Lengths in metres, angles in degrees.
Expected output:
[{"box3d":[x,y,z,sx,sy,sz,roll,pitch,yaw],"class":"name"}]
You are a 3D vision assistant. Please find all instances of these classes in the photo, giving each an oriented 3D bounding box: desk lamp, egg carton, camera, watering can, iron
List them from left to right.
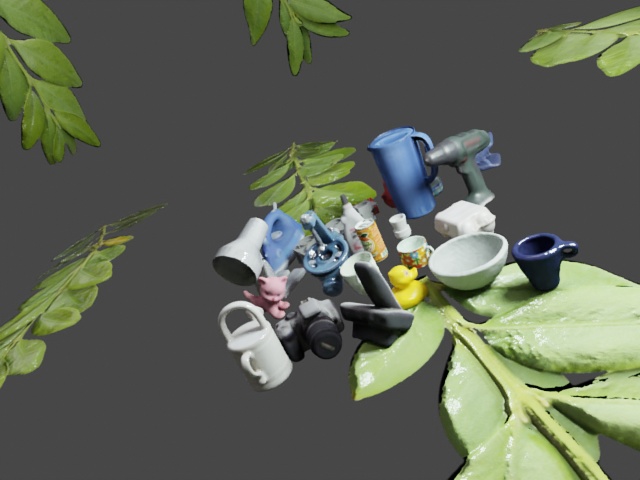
[{"box3d":[-0.143,0.206,1.187,0.101,0.194,0.172,-29,23,-9],"class":"watering can"},{"box3d":[-0.161,0.063,1.495,0.117,0.214,0.203,-8,28,35],"class":"desk lamp"},{"box3d":[-0.136,-0.005,1.715,0.118,0.142,0.258,-17,24,19],"class":"iron"},{"box3d":[-0.017,0.194,1.208,0.143,0.101,0.136,-27,23,-4],"class":"camera"},{"box3d":[0.348,-0.040,1.391,0.107,0.069,0.150,-31,23,-14],"class":"egg carton"}]

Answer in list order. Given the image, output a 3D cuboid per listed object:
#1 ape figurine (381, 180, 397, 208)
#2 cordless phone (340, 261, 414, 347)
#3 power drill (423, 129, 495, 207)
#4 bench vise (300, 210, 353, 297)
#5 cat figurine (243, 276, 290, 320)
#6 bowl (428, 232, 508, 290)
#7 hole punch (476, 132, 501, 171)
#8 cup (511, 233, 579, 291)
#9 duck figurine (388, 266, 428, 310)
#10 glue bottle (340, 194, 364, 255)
[{"box3d":[0.219,-0.148,1.730,0.077,0.092,0.076,-14,25,26],"class":"ape figurine"},{"box3d":[0.096,0.113,1.159,0.147,0.185,0.094,0,33,46],"class":"cordless phone"},{"box3d":[0.373,-0.179,1.488,0.230,0.209,0.075,-39,26,-30],"class":"power drill"},{"box3d":[0.002,0.010,1.437,0.121,0.220,0.207,-24,23,2],"class":"bench vise"},{"box3d":[-0.132,0.137,1.429,0.127,0.118,0.067,-14,25,25],"class":"cat figurine"},{"box3d":[0.317,0.056,1.203,0.167,0.075,0.167,-21,23,10],"class":"bowl"},{"box3d":[0.480,-0.260,1.710,0.101,0.091,0.109,-16,24,22],"class":"hole punch"},{"box3d":[0.432,0.046,1.082,0.117,0.095,0.092,-9,27,33],"class":"cup"},{"box3d":[0.174,0.098,1.242,0.104,0.086,0.077,-25,23,0],"class":"duck figurine"},{"box3d":[0.090,-0.046,1.532,0.078,0.173,0.037,-23,23,4],"class":"glue bottle"}]
